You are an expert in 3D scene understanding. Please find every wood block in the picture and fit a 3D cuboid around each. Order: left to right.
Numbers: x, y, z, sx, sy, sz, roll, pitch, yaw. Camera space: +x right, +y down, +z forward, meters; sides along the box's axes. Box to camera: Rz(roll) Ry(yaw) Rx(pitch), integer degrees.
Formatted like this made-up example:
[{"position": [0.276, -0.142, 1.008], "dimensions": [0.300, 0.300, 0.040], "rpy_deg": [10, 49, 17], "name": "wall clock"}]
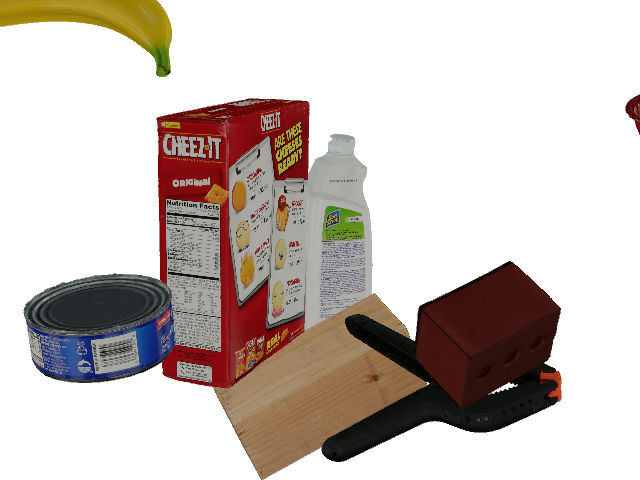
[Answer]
[{"position": [-0.001, 0.156, 1.155], "dimensions": [0.206, 0.091, 0.090], "rpy_deg": [-27, 30, -9], "name": "wood block"}]

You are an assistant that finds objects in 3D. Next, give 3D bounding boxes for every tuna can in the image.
[{"position": [-0.129, 0.051, 0.629], "dimensions": [0.086, 0.034, 0.086], "rpy_deg": [-3, 20, 1], "name": "tuna can"}]

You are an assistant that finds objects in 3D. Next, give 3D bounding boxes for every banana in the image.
[{"position": [-0.193, -0.180, 0.835], "dimensions": [0.198, 0.069, 0.037], "rpy_deg": [15, -38, 18], "name": "banana"}]

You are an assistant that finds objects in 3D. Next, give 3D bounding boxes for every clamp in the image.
[{"position": [0.104, 0.136, 0.944], "dimensions": [0.210, 0.036, 0.164], "rpy_deg": [4, 44, 18], "name": "clamp"}]

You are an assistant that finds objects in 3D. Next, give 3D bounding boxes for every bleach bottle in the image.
[{"position": [0.023, -0.002, 1.281], "dimensions": [0.102, 0.251, 0.068], "rpy_deg": [-5, 19, -29], "name": "bleach bottle"}]

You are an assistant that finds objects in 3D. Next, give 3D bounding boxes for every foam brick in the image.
[{"position": [0.106, 0.060, 0.681], "dimensions": [0.078, 0.053, 0.051], "rpy_deg": [-25, 48, -24], "name": "foam brick"}]

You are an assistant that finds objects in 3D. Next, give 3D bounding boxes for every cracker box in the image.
[{"position": [-0.071, -0.005, 0.893], "dimensions": [0.072, 0.214, 0.164], "rpy_deg": [5, 14, 21], "name": "cracker box"}]

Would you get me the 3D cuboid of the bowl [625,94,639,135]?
[{"position": [0.360, -0.097, 0.970], "dimensions": [0.162, 0.055, 0.162], "rpy_deg": [-4, 23, 2], "name": "bowl"}]
